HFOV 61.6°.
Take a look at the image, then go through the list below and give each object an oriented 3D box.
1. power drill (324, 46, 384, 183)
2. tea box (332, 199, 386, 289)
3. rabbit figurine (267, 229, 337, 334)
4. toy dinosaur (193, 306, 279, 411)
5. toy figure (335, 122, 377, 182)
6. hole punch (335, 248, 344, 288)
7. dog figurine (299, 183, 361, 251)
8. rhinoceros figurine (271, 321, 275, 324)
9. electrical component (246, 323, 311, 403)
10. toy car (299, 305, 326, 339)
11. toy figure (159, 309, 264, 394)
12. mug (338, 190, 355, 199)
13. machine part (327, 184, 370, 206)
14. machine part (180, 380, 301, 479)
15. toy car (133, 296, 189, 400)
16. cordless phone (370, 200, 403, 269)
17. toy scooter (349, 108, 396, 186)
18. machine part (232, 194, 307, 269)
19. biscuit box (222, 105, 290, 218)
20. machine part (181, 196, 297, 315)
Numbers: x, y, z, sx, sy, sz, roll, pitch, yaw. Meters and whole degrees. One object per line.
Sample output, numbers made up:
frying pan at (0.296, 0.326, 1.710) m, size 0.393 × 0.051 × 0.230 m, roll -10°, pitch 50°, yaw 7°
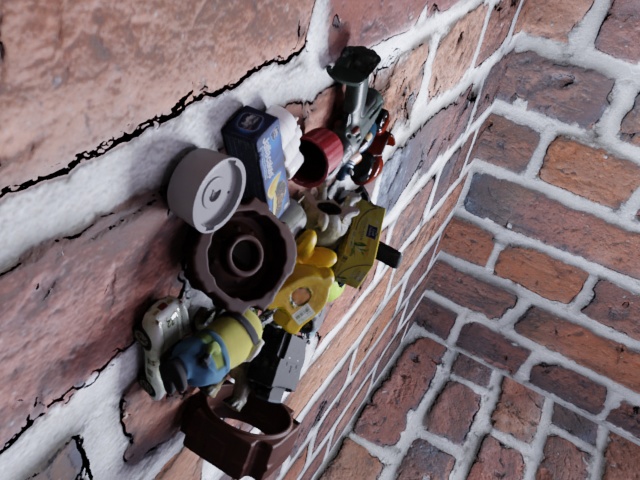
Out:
power drill at (0.055, -0.242, 1.019) m, size 0.232 × 0.086 × 0.207 m, roll -55°, pitch 155°, yaw -29°
tea box at (0.083, 0.006, 1.156) m, size 0.098 × 0.068 × 0.170 m, roll 117°, pitch -8°, yaw -51°
rabbit figurine at (-0.054, 0.055, 0.965) m, size 0.162 × 0.173 × 0.121 m, roll -46°, pitch 120°, yaw -1°
toy dinosaur at (-0.144, 0.220, 1.031) m, size 0.198 × 0.105 × 0.470 m, roll -55°, pitch 156°, yaw -23°
toy figure at (0.068, -0.193, 1.142) m, size 0.154 × 0.058 × 0.064 m, roll -59°, pitch -175°, yaw -22°
hole punch at (0.085, 0.048, 1.290) m, size 0.142 × 0.092 × 0.115 m, roll -34°, pitch 117°, yaw -76°
dog figurine at (0.002, -0.003, 1.111) m, size 0.172 × 0.121 × 0.190 m, roll -40°, pitch 151°, yaw -57°
rhinoceros figurine at (-0.066, 0.154, 1.220) m, size 0.190 × 0.073 × 0.112 m, roll -67°, pitch 162°, yaw 7°
electrical component at (-0.078, 0.231, 0.998) m, size 0.114 × 0.058 × 0.134 m, roll 40°, pitch 65°, yaw -61°
toy car at (-0.043, 0.118, 1.114) m, size 0.109 × 0.103 × 0.161 m, roll -54°, pitch 145°, yaw -69°
toy figure at (-0.156, 0.162, 0.804) m, size 0.180 × 0.082 × 0.089 m, roll -19°, pitch 112°, yaw -51°
mug at (0.079, -0.062, 1.281) m, size 0.081 × 0.110 × 0.107 m, roll -5°, pitch 108°, yaw -61°
machine part at (0.050, -0.078, 1.216) m, size 0.139 × 0.039 × 0.084 m, roll -25°, pitch 142°, yaw -16°
machine part at (-0.154, 0.368, 1.066) m, size 0.201 × 0.201 × 0.087 m, roll 0°, pitch 112°, yaw -68°
toy car at (-0.237, 0.169, 0.820) m, size 0.073 × 0.056 × 0.201 m, roll -43°, pitch 152°, yaw -45°
cordless phone at (0.136, -0.015, 1.356) m, size 0.089 × 0.184 × 0.146 m, roll -21°, pitch 134°, yaw -57°
toy scooter at (0.129, -0.211, 1.258) m, size 0.135 × 0.075 × 0.183 m, roll 4°, pitch 107°, yaw -69°
machine part at (-0.099, -0.001, 0.929) m, size 0.243 × 0.079 × 0.079 m, roll -50°, pitch 156°, yaw -35°
biscuit box at (-0.093, -0.108, 0.829) m, size 0.059 × 0.063 × 0.202 m, roll -55°, pitch 159°, yaw -28°
machine part at (-0.121, 0.022, 0.812) m, size 0.179 × 0.056 × 0.179 m, roll 0°, pitch 90°, yaw -40°
